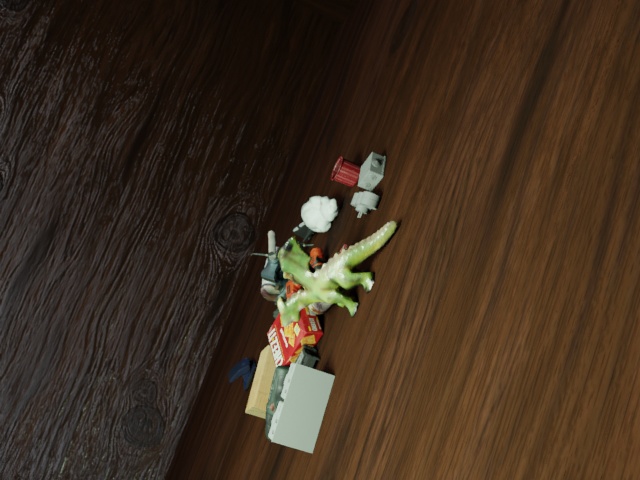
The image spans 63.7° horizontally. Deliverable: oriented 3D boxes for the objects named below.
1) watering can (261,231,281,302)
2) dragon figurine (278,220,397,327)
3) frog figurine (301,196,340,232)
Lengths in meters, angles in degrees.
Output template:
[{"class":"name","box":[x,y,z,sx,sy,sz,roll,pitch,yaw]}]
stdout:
[{"class":"watering can","box":[-0.191,0.123,2.145,0.340,0.104,0.229,76,-162,-60]},{"class":"dragon figurine","box":[0.008,0.073,1.335,0.124,0.242,0.403,-84,18,-65]},{"class":"frog figurine","box":[0.006,-0.094,1.876,0.159,0.123,0.137,-174,73,-67]}]
